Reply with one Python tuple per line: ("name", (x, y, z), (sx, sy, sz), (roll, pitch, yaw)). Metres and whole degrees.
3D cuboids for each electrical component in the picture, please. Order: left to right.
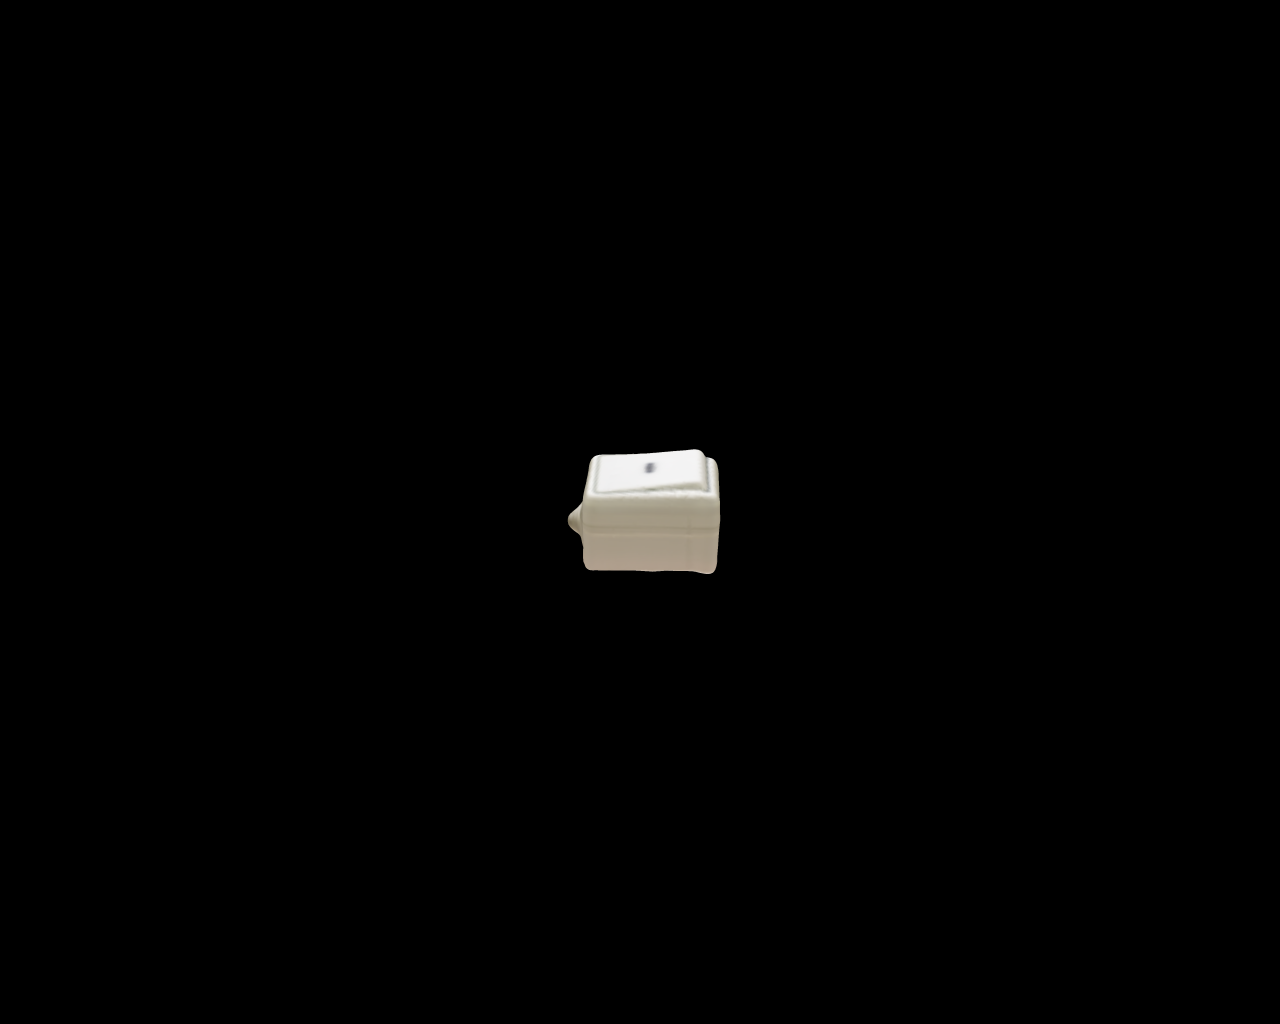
("electrical component", (0.001, -0.003, 0.650), (0.096, 0.061, 0.062), (1, 28, 2))
